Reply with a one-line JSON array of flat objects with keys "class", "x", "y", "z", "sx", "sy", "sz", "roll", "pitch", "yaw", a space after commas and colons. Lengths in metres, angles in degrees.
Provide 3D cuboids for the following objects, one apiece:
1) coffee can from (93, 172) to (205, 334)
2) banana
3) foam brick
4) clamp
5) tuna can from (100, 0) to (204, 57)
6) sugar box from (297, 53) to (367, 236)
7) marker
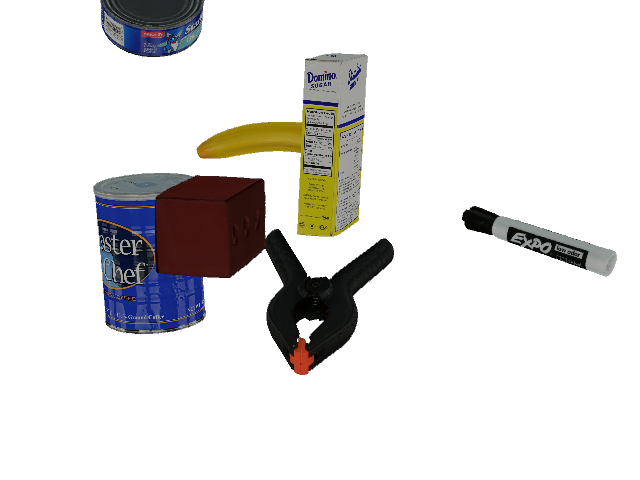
[{"class": "coffee can", "x": -0.169, "y": 0.011, "z": 1.066, "sx": 0.103, "sy": 0.140, "sz": 0.103, "roll": -2, "pitch": 14, "yaw": 0}, {"class": "banana", "x": -0.052, "y": -0.119, "z": 1.312, "sx": 0.198, "sy": 0.037, "sz": 0.069, "roll": 7, "pitch": 39, "yaw": 17}, {"class": "foam brick", "x": -0.073, "y": -0.011, "z": 0.716, "sx": 0.051, "sy": 0.053, "sz": 0.078, "roll": 5, "pitch": 16, "yaw": 14}, {"class": "clamp", "x": -0.012, "y": 0.046, "z": 0.950, "sx": 0.120, "sy": 0.039, "sz": 0.171, "roll": 6, "pitch": 37, "yaw": 19}, {"class": "tuna can", "x": -0.140, "y": -0.192, "z": 0.890, "sx": 0.086, "sy": 0.086, "sz": 0.034, "roll": 0, "pitch": -40, "yaw": -10}, {"class": "sugar box", "x": 0.012, "y": -0.098, "z": 1.079, "sx": 0.048, "sy": 0.176, "sz": 0.093, "roll": 5, "pitch": 14, "yaw": 18}, {"class": "marker", "x": 0.157, "y": -0.001, "z": 0.783, "sx": 0.121, "sy": 0.020, "sz": 0.020, "roll": 21, "pitch": 12, "yaw": 34}]
